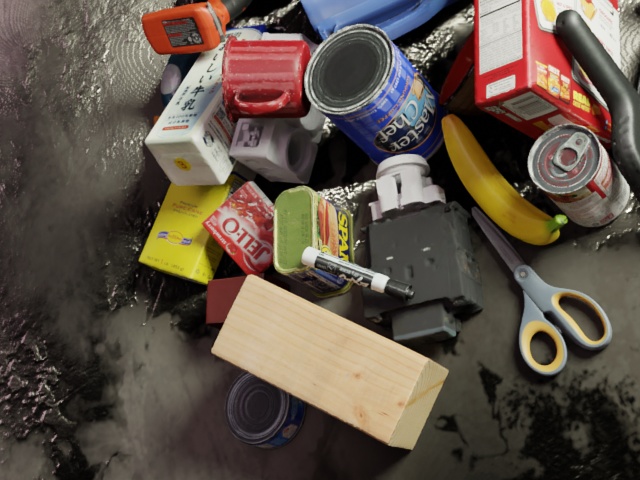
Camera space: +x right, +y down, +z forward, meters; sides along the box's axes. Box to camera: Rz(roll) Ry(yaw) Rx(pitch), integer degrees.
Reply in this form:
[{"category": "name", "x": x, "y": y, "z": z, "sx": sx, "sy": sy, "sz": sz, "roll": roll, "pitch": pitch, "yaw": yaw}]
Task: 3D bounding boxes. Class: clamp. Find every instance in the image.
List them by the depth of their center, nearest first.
[{"category": "clamp", "x": 0.303, "y": -0.118, "z": 0.992, "sx": 0.036, "sy": 0.164, "sz": 0.210, "roll": -25, "pitch": 81, "yaw": 50}]

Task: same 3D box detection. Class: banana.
[{"category": "banana", "x": 0.181, "y": -0.051, "z": 1.064, "sx": 0.198, "sy": 0.037, "sz": 0.070, "roll": 49, "pitch": 143, "yaw": 40}]

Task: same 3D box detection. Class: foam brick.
[{"category": "foam brick", "x": -0.081, "y": 0.072, "z": 1.187, "sx": 0.078, "sy": 0.051, "sz": 0.053, "roll": -8, "pitch": 70, "yaw": 30}]

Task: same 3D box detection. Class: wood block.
[{"category": "wood block", "x": 0.010, "y": 0.120, "z": 1.062, "sx": 0.206, "sy": 0.090, "sz": 0.090, "roll": 24, "pitch": 85, "yaw": 24}]

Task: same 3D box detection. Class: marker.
[{"category": "marker", "x": 0.038, "y": 0.035, "z": 1.060, "sx": 0.121, "sy": 0.020, "sz": 0.020, "roll": 20, "pitch": 84, "yaw": 22}]

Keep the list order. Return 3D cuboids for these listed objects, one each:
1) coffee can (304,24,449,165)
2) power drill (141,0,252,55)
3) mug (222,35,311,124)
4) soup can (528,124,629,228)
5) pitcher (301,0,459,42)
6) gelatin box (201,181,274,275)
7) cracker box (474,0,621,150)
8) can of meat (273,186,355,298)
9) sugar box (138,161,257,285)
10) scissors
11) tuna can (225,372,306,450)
[{"category": "coffee can", "x": 0.062, "y": -0.147, "z": 1.120, "sx": 0.103, "sy": 0.140, "sz": 0.103, "roll": -13, "pitch": 63, "yaw": 27}, {"category": "power drill", "x": -0.132, "y": -0.293, "z": 1.298, "sx": 0.185, "sy": 0.057, "sz": 0.187, "roll": 0, "pitch": 37, "yaw": 37}, {"category": "mug", "x": -0.055, "y": -0.163, "z": 1.116, "sx": 0.081, "sy": 0.093, "sz": 0.117, "roll": 1, "pitch": 32, "yaw": 10}, {"category": "soup can", "x": 0.244, "y": -0.058, "z": 0.999, "sx": 0.069, "sy": 0.102, "sz": 0.068, "roll": -12, "pitch": 67, "yaw": 28}, {"category": "pitcher", "x": 0.100, "y": -0.296, "z": 1.164, "sx": 0.243, "sy": 0.144, "sz": 0.149, "roll": -19, "pitch": 90, "yaw": 22}, {"category": "gelatin box", "x": -0.077, "y": -0.010, "z": 1.204, "sx": 0.073, "sy": 0.030, "sz": 0.089, "roll": -41, "pitch": 88, "yaw": 11}, {"category": "cracker box", "x": 0.219, "y": -0.205, "z": 1.027, "sx": 0.072, "sy": 0.163, "sz": 0.213, "roll": -16, "pitch": 64, "yaw": 43}, {"category": "can of meat", "x": -0.007, "y": 0.001, "z": 1.147, "sx": 0.058, "sy": 0.083, "sz": 0.102, "roll": -13, "pitch": 65, "yaw": 27}, {"category": "sugar box", "x": -0.141, "y": -0.040, "z": 1.270, "sx": 0.093, "sy": 0.048, "sz": 0.176, "roll": 15, "pitch": 82, "yaw": 35}, {"category": "scissors", "x": 0.194, "y": 0.055, "z": 1.043, "sx": 0.202, "sy": 0.016, "sz": 0.096, "roll": 39, "pitch": 95, "yaw": 36}, {"category": "tuna can", "x": -0.060, "y": 0.180, "z": 1.144, "sx": 0.086, "sy": 0.033, "sz": 0.086, "roll": -12, "pitch": 67, "yaw": 28}]
